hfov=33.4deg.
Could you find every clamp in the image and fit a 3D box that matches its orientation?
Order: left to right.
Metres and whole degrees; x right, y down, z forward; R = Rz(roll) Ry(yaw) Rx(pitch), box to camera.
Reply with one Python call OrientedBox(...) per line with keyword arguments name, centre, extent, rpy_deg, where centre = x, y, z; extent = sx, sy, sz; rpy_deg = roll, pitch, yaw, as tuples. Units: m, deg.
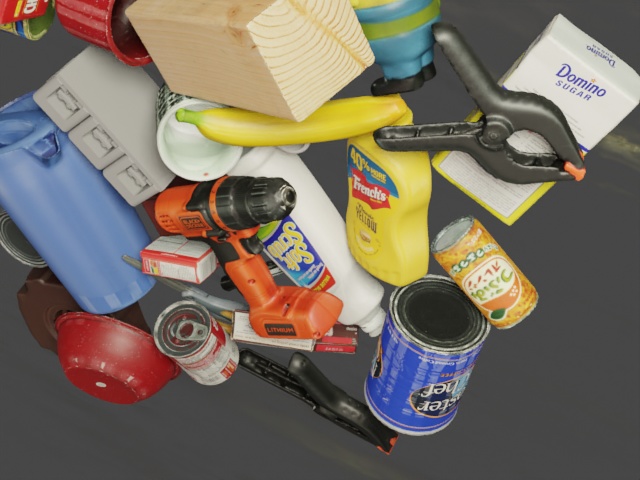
OrientedBox(name="clamp", centre=(0.011, 0.184, 1.226), extent=(0.210, 0.036, 0.165), rpy_deg=(34, 163, -13))
OrientedBox(name="clamp", centre=(0.138, -0.101, 0.849), extent=(0.171, 0.039, 0.120), rpy_deg=(16, 132, -2))

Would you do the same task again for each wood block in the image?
OrientedBox(name="wood block", centre=(-0.063, -0.171, 0.885), extent=(0.206, 0.090, 0.090), rpy_deg=(20, 145, 52))

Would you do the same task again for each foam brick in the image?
OrientedBox(name="foam brick", centre=(-0.140, -0.041, 1.137), extent=(0.078, 0.053, 0.051), rpy_deg=(-4, 126, 35))

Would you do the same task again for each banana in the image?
OrientedBox(name="banana", centre=(-0.022, -0.102, 0.927), extent=(0.198, 0.069, 0.037), rpy_deg=(-3, 93, 9))

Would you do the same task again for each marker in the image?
OrientedBox(name="marker", centre=(-0.068, 0.037, 1.188), extent=(0.121, 0.020, 0.020), rpy_deg=(-19, 116, 41))

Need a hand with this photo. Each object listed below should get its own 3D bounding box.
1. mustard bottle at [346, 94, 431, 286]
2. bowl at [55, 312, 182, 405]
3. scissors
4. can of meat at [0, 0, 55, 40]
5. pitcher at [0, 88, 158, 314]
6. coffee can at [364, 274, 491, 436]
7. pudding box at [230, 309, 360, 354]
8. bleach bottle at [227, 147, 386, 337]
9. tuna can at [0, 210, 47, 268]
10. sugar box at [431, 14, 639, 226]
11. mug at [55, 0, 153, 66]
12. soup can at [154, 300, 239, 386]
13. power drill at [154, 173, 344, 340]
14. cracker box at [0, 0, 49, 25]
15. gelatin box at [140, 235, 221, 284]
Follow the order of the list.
OrientedBox(name="mustard bottle", centre=(0.063, -0.054, 0.987), extent=(0.096, 0.058, 0.192), rpy_deg=(45, 148, 40))
OrientedBox(name="bowl", centre=(-0.248, 0.150, 1.264), extent=(0.162, 0.055, 0.162), rpy_deg=(14, 149, 9))
OrientedBox(name="scissors", centre=(-0.148, 0.069, 1.219), extent=(0.201, 0.016, 0.096), rpy_deg=(24, 152, -21))
OrientedBox(name="can of meat", centre=(-0.311, -0.253, 1.046), extent=(0.084, 0.057, 0.102), rpy_deg=(18, 135, 14))
OrientedBox(name="pitcher", centre=(-0.277, -0.041, 1.178), extent=(0.145, 0.149, 0.242), rpy_deg=(-13, 125, 19))
OrientedBox(name="coffee can", centre=(0.107, 0.119, 1.094), extent=(0.103, 0.102, 0.140), rpy_deg=(23, 136, 11))
OrientedBox(name="pudding box", centre=(-0.027, 0.100, 1.164), extent=(0.114, 0.039, 0.089), rpy_deg=(2, 174, 33))
OrientedBox(name="bleach bottle", centre=(-0.007, 0.001, 1.089), extent=(0.103, 0.068, 0.250), rpy_deg=(-21, 118, 44))
OrientedBox(name="tuna can", centre=(-0.354, -0.009, 1.308), extent=(0.086, 0.033, 0.086), rpy_deg=(17, 134, 17))
OrientedBox(name="sugar box", centre=(0.180, -0.097, 0.899), extent=(0.093, 0.048, 0.176), rpy_deg=(37, 134, -4))
OrientedBox(name="mug", centre=(-0.183, -0.226, 0.974), extent=(0.082, 0.093, 0.117), rpy_deg=(25, 102, 31))
OrientedBox(name="soup can", centre=(-0.139, 0.120, 1.220), extent=(0.069, 0.068, 0.102), rpy_deg=(12, 158, 22))
OrientedBox(name="power drill", centre=(-0.055, 0.015, 1.037), extent=(0.185, 0.057, 0.187), rpy_deg=(-2, 130, 47))
OrientedBox(name="cracker box", centre=(-0.318, -0.316, 0.934), extent=(0.214, 0.072, 0.164), rpy_deg=(35, 121, 11))
OrientedBox(name="gelatin box", centre=(-0.139, 0.012, 1.156), extent=(0.073, 0.089, 0.030), rpy_deg=(10, 119, 24))
